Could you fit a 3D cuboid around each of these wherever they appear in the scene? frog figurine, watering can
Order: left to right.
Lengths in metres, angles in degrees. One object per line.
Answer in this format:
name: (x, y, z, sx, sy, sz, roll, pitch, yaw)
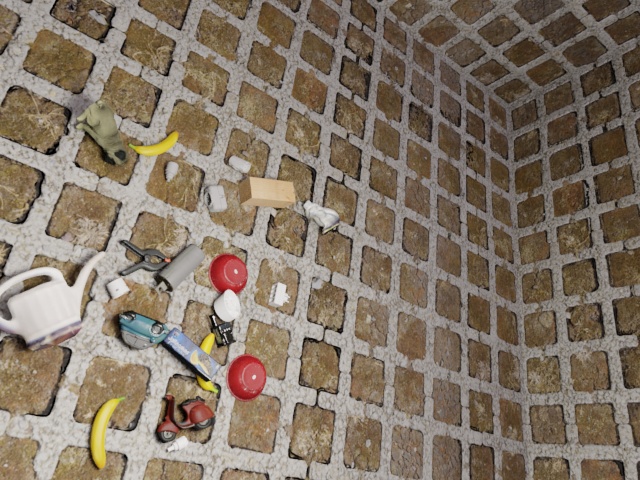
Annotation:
watering can: (-0.747, 0.174, 1.477, 0.352, 0.103, 0.224, -25, 91, -41)
frog figurine: (0.007, -0.111, 2.201, 0.160, 0.122, 0.138, 58, 15, 6)
